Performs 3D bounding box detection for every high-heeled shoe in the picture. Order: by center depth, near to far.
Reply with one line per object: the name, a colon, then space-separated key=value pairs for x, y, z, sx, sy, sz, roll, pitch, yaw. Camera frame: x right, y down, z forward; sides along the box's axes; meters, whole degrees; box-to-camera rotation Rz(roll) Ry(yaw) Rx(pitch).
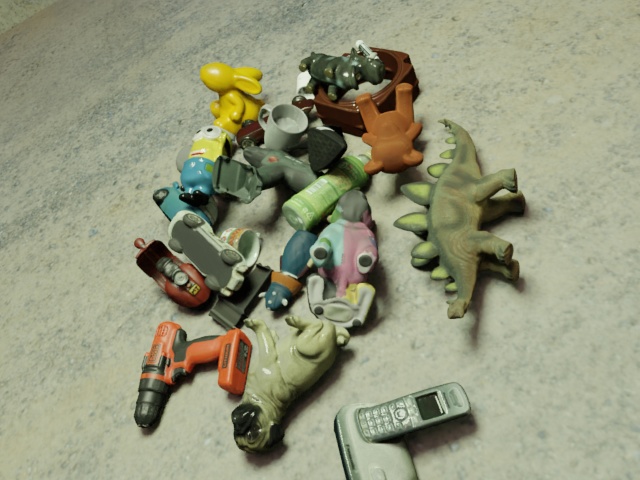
high-heeled shoe: x=0.034 y=-0.192 z=1.058 sx=0.145 sy=0.086 sz=0.249 roll=-18 pitch=19 yaw=-24

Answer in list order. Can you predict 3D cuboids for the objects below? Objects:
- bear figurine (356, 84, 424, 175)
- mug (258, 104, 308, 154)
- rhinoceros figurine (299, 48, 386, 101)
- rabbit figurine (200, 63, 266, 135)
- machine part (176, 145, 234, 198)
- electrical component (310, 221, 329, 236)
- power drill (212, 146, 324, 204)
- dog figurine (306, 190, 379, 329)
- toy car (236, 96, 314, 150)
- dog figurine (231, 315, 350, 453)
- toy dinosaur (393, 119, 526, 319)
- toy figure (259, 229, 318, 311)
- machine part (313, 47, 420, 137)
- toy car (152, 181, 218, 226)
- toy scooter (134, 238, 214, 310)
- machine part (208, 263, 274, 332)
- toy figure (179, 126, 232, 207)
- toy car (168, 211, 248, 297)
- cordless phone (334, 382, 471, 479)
bear figurine: x=0.128 y=-0.203 z=1.005 sx=0.120 sy=0.131 sz=0.196 roll=-10 pitch=23 yaw=15
mug: x=-0.090 y=-0.234 z=1.162 sx=0.109 sy=0.107 sz=0.081 roll=33 pitch=53 yaw=3
rhinoceros figurine: x=0.046 y=-0.349 z=1.121 sx=0.191 sy=0.073 sz=0.112 roll=19 pitch=53 yaw=36
rabbit figurine: x=-0.210 y=-0.346 z=1.274 sx=0.162 sy=0.173 sz=0.122 roll=-18 pitch=45 yaw=16
machine part: x=-0.247 y=-0.156 z=1.202 sx=0.244 sy=0.079 sz=0.079 roll=29 pitch=69 yaw=39
electrical component: x=-0.002 y=-0.003 z=1.007 sx=0.094 sy=0.021 sz=0.063 roll=-11 pitch=50 yaw=14
power drill: x=-0.119 y=-0.134 z=1.074 sx=0.232 sy=0.207 sz=0.086 roll=24 pitch=109 yaw=26
dog figurine: x=0.046 y=0.023 z=0.915 sx=0.109 sy=0.191 sz=0.219 roll=6 pitch=24 yaw=6
toy car: x=-0.102 y=-0.267 z=1.243 sx=0.202 sy=0.053 sz=0.089 roll=-22 pitch=37 yaw=12
dog figurine: x=-0.042 y=0.220 z=0.811 sx=0.172 sy=0.121 sz=0.190 roll=-9 pitch=65 yaw=21
toy dinosaur: x=0.233 y=-0.061 z=0.898 sx=0.199 sy=0.104 sz=0.471 roll=-3 pitch=46 yaw=27
toy figure: x=-0.050 y=0.057 z=0.950 sx=0.064 sy=0.057 sz=0.154 roll=10 pitch=71 yaw=54
machine part: x=0.099 y=-0.331 z=1.183 sx=0.202 sy=0.087 sz=0.201 roll=25 pitch=67 yaw=38
toy car: x=-0.268 y=-0.064 z=1.116 sx=0.103 sy=0.109 sz=0.162 roll=-41 pitch=51 yaw=-14
toy scooter: x=-0.284 y=0.055 z=1.010 sx=0.184 sy=0.135 sz=0.075 roll=28 pitch=69 yaw=36
machine part: x=-0.138 y=0.099 z=0.976 sx=0.139 sy=0.039 sz=0.084 roll=-48 pitch=45 yaw=-14
toy figure: x=-0.231 y=-0.149 z=1.084 sx=0.082 sy=0.089 sz=0.180 roll=7 pitch=64 yaw=2
toy car: x=-0.207 y=0.021 z=0.981 sx=0.202 sy=0.056 sz=0.073 roll=40 pitch=106 yaw=26
cordless phone: x=0.120 y=0.269 z=0.697 sx=0.184 sy=0.088 sz=0.147 roll=-20 pitch=48 yaw=3
